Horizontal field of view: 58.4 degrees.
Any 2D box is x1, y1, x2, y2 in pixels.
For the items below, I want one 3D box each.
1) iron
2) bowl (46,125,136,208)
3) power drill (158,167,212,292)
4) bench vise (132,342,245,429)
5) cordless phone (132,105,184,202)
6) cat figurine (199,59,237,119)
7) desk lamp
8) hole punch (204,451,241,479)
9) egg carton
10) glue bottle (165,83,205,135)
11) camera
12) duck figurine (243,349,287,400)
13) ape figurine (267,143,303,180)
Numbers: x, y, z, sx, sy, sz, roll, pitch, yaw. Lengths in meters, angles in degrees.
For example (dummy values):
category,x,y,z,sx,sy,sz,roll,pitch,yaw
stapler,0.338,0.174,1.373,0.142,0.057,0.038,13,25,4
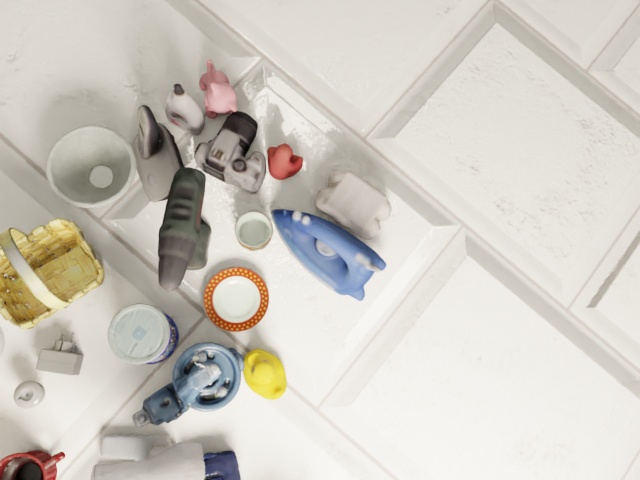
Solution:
category,x,y,z,sx,sy,sz,roll,pitch,yaw
iron,0.010,0.004,1.118,0.258,0.141,0.119,36,76,1
bowl,-0.439,-0.135,1.124,0.167,0.074,0.167,2,77,-7
power drill,-0.247,-0.007,1.052,0.075,0.208,0.230,6,77,-6
bench vise,-0.220,0.266,0.990,0.121,0.219,0.207,40,76,3
cordless phone,-0.314,-0.164,1.090,0.094,0.185,0.147,-23,81,-11
cat figurine,-0.209,-0.306,1.169,0.067,0.117,0.128,-15,80,-10
desk lamp,-0.288,0.394,0.956,0.203,0.213,0.118,3,77,-6
hole punch,-0.196,0.435,1.022,0.109,0.091,0.101,-10,79,-9
egg carton,0.070,-0.074,1.180,0.150,0.069,0.107,34,76,1
glue bottle,-0.270,-0.264,1.124,0.078,0.173,0.037,22,76,-2
camera,-0.165,-0.187,1.158,0.143,0.100,0.137,25,76,-1
duck figurine,-0.103,0.253,1.077,0.077,0.086,0.104,-34,84,-13
ape figurine,-0.075,-0.167,1.170,0.078,0.092,0.076,39,76,2
